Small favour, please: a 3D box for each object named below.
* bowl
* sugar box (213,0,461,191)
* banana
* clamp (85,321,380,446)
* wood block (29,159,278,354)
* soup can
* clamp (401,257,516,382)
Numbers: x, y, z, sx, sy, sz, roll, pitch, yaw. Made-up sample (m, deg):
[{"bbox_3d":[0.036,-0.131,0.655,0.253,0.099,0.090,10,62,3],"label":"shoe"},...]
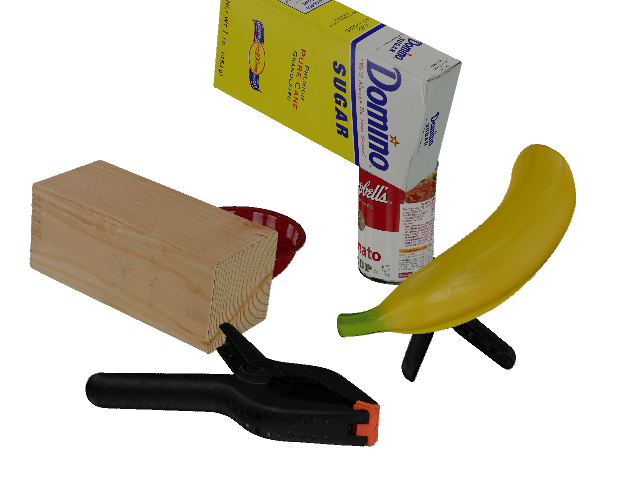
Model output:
[{"bbox_3d":[-0.100,0.014,1.317,0.162,0.055,0.162,4,25,-2],"label":"bowl"},{"bbox_3d":[0.006,-0.115,0.743,0.176,0.093,0.048,32,45,25],"label":"sugar box"},{"bbox_3d":[0.091,-0.005,0.554,0.070,0.037,0.197,17,38,36],"label":"banana"},{"bbox_3d":[-0.046,0.108,0.804,0.210,0.036,0.164,10,18,24],"label":"clamp"},{"bbox_3d":[-0.151,0.010,0.947,0.206,0.090,0.090,22,28,26],"label":"wood block"},{"bbox_3d":[0.066,-0.021,0.923,0.068,0.102,0.068,0,24,0],"label":"soup can"},{"bbox_3d":[0.141,0.081,1.151,0.120,0.171,0.039,4,-43,-7],"label":"clamp"}]
